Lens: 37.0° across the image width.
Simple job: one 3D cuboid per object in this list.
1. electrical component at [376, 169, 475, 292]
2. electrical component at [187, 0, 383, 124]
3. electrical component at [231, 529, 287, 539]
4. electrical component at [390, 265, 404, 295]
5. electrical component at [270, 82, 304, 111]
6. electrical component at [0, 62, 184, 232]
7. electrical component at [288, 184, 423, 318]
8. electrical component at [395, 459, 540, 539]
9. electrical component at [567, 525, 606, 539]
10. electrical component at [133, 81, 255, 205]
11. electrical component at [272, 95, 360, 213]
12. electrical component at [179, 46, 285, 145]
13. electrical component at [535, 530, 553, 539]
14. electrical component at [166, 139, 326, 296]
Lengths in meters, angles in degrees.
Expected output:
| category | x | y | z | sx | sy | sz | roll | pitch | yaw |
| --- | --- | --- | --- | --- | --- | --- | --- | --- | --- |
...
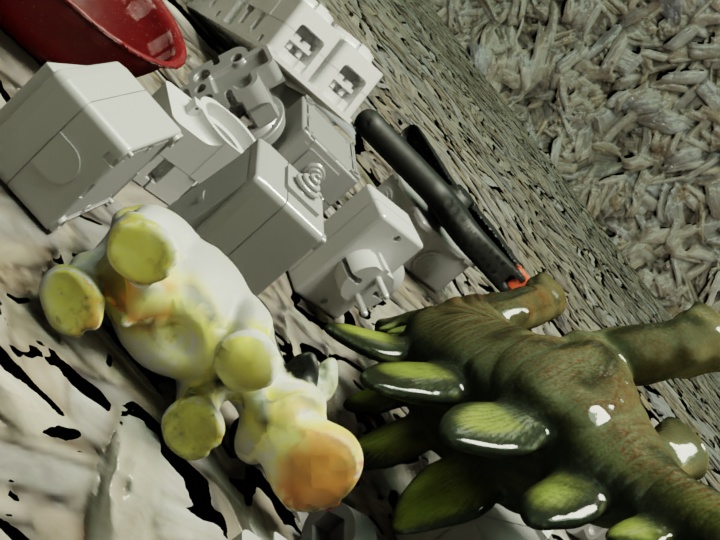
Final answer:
| category | x | y | z | sx | sy | sz | roll | pitch | yaw |
| --- | --- | --- | --- | --- | --- | --- | --- | --- | --- |
| electrical component | 0.054 | -0.036 | 1.018 | 0.100 | 0.048 | 0.099 | 36 | 21 | -40 |
| electrical component | -0.067 | -0.210 | 0.964 | 0.105 | 0.060 | 0.186 | 37 | 2 | -37 |
| electrical component | -0.019 | 0.151 | 0.385 | 0.121 | 0.063 | 0.078 | 42 | 18 | -25 |
| electrical component | 0.007 | -0.004 | 0.838 | 0.065 | 0.044 | 0.044 | 34 | 22 | -56 |
| electrical component | -0.076 | -0.147 | 0.928 | 0.055 | 0.045 | 0.045 | 37 | 20 | -36 |
| electrical component | -0.141 | -0.069 | 0.555 | 0.061 | 0.062 | 0.096 | 49 | 16 | -4 |
| electrical component | 0.000 | 0.000 | 0.732 | 0.047 | 0.083 | 0.075 | 36 | 21 | -40 |
| electrical component | 0.057 | 0.144 | 0.628 | 0.083 | 0.047 | 0.075 | 28 | 27 | -52 |
| electrical component | 0.199 | 0.194 | 0.871 | 0.057 | 0.058 | 0.078 | 36 | 20 | -31 |
| electrical component | -0.099 | -0.070 | 0.675 | 0.089 | 0.056 | 0.050 | 37 | 20 | -37 |
| electrical component | -0.043 | -0.083 | 0.843 | 0.062 | 0.061 | 0.096 | 43 | 17 | -21 |
| electrical component | -0.090 | -0.122 | 0.797 | 0.057 | 0.078 | 0.058 | 60 | 4 | -46 |
| electrical component | 0.085 | 0.140 | 0.681 | 0.081 | 0.064 | 0.042 | 53 | 16 | 10 |
| electrical component | -0.064 | -0.028 | 0.603 | 0.061 | 0.096 | 0.061 | 43 | 17 | -22 |
